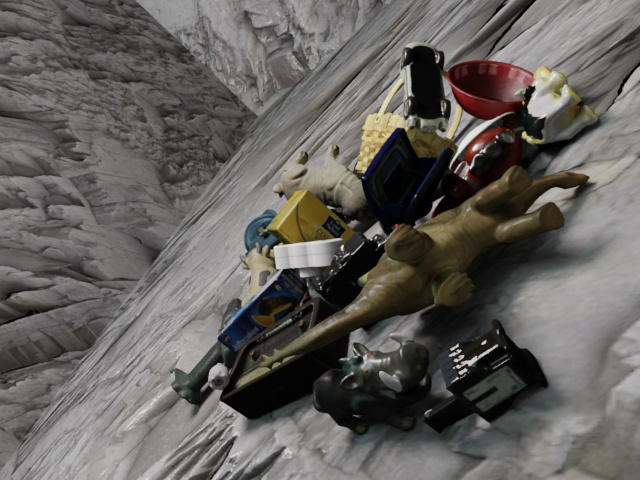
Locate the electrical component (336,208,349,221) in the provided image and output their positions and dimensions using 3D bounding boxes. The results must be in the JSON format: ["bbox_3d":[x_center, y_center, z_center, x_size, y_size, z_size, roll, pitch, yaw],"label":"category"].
[{"bbox_3d":[0.041,-0.052,1.212,0.094,0.021,0.063,-20,35,51],"label":"electrical component"}]

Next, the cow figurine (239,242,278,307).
[{"bbox_3d":[-0.116,0.092,1.119,0.085,0.127,0.195,-33,27,30],"label":"cow figurine"}]

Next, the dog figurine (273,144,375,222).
[{"bbox_3d":[0.012,-0.087,1.037,0.172,0.121,0.191,-29,37,-1],"label":"dog figurine"}]

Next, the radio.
[{"bbox_3d":[-0.058,0.195,0.884,0.229,0.073,0.131,-34,24,34],"label":"radio"}]

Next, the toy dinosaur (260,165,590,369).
[{"bbox_3d":[0.126,0.035,0.664,0.471,0.105,0.198,-28,-7,-6],"label":"toy dinosaur"}]

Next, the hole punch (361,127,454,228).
[{"bbox_3d":[0.118,-0.081,0.758,0.142,0.092,0.115,-58,-15,-22],"label":"hole punch"}]

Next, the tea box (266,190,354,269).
[{"bbox_3d":[-0.002,-0.003,0.995,0.098,0.169,0.068,-55,19,-12],"label":"tea box"}]

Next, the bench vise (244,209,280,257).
[{"bbox_3d":[-0.107,-0.034,1.343,0.223,0.128,0.241,-51,28,1],"label":"bench vise"}]

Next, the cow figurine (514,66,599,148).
[{"bbox_3d":[0.339,-0.198,0.808,0.098,0.068,0.167,-44,19,28],"label":"cow figurine"}]

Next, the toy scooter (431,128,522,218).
[{"bbox_3d":[0.226,-0.094,0.780,0.184,0.075,0.135,-51,-14,6],"label":"toy scooter"}]

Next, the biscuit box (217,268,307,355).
[{"bbox_3d":[-0.106,0.132,0.983,0.202,0.063,0.059,-45,7,31],"label":"biscuit box"}]

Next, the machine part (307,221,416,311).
[{"bbox_3d":[0.062,0.048,0.901,0.243,0.079,0.079,-41,21,18],"label":"machine part"}]

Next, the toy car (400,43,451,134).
[{"bbox_3d":[0.178,-0.261,0.922,0.056,0.074,0.202,101,171,-61],"label":"toy car"}]

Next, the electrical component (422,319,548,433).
[{"bbox_3d":[0.156,0.144,0.541,0.119,0.074,0.048,-43,21,21],"label":"electrical component"}]

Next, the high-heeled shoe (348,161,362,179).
[{"bbox_3d":[0.114,-0.155,1.228,0.249,0.086,0.145,-29,-9,4],"label":"high-heeled shoe"}]

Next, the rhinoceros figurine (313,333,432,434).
[{"bbox_3d":[0.063,0.167,0.635,0.190,0.112,0.073,-37,19,49],"label":"rhinoceros figurine"}]

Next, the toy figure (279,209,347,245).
[{"bbox_3d":[-0.012,-0.009,1.163,0.180,0.082,0.089,-37,10,41],"label":"toy figure"}]

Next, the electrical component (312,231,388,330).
[{"bbox_3d":[0.072,0.055,0.817,0.134,0.114,0.058,-47,22,8],"label":"electrical component"}]

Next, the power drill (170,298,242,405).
[{"bbox_3d":[-0.224,0.240,1.158,0.207,0.086,0.232,-41,22,-2],"label":"power drill"}]

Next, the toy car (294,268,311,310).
[{"bbox_3d":[-0.032,0.096,1.051,0.089,0.053,0.202,-32,24,32],"label":"toy car"}]
